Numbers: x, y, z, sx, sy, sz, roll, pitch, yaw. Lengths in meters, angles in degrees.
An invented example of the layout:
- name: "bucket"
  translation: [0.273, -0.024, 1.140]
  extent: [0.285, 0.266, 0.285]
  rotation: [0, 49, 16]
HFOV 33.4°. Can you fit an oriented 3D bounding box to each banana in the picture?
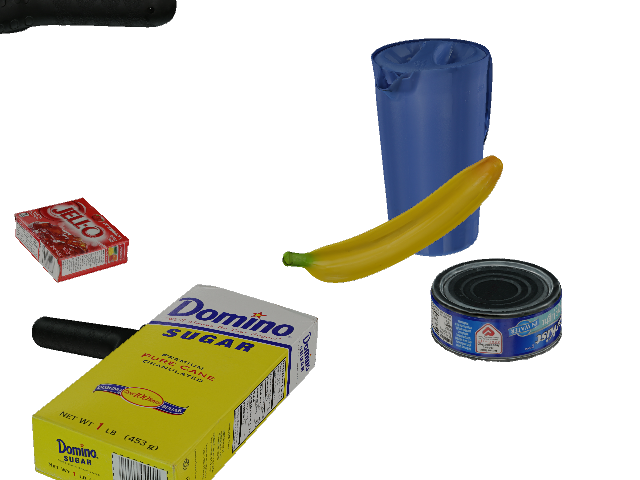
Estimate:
- name: "banana"
  translation: [0.068, -0.009, 0.898]
  extent: [0.198, 0.037, 0.069]
  rotation: [-27, -20, 9]

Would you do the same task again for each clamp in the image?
- name: "clamp"
  translation: [-0.173, -0.141, 0.606]
  extent: [0.171, 0.039, 0.120]
  rotation: [-6, 23, -13]
- name: "clamp"
  translation: [-0.119, 0.081, 0.844]
  extent: [0.164, 0.036, 0.210]
  rotation: [-11, 16, -30]

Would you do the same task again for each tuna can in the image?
- name: "tuna can"
  translation: [0.115, 0.044, 0.697]
  extent: [0.086, 0.034, 0.086]
  rotation: [-4, 24, 1]

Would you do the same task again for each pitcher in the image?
- name: "pitcher"
  translation: [0.139, -0.113, 1.263]
  extent: [0.149, 0.243, 0.145]
  rotation: [-4, 26, 0]

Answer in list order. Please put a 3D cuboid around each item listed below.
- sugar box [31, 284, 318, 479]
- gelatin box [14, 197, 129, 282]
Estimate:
- name: "sugar box"
  translation: [-0.079, 0.087, 0.635]
  extent: [0.093, 0.048, 0.176]
  rotation: [15, 31, 20]
- name: "gelatin box"
  translation: [-0.233, -0.003, 0.995]
  extent: [0.073, 0.030, 0.089]
  rotation: [-17, 40, -36]
